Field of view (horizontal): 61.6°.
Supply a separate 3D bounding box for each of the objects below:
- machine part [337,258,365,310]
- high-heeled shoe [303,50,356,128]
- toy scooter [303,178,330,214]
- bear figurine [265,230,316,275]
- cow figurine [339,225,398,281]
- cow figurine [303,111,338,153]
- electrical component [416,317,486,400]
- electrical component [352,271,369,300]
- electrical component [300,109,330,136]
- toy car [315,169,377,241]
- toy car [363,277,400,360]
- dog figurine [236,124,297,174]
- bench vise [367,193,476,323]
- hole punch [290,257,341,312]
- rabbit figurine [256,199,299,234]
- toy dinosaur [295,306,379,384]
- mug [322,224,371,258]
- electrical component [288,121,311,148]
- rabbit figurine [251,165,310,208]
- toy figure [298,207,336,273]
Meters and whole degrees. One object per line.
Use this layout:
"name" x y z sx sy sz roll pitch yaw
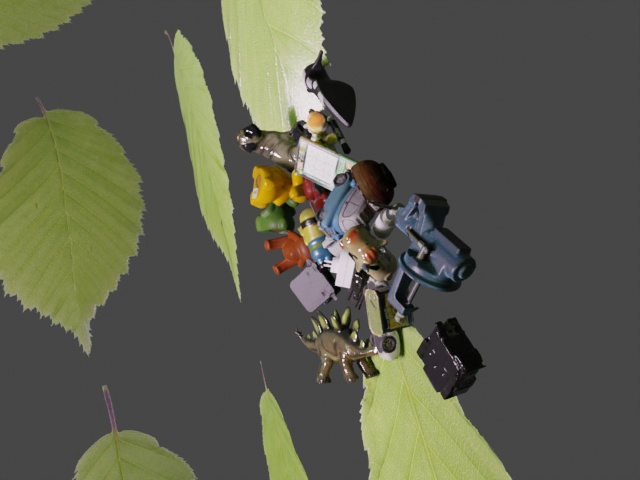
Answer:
"machine part" 0.078 0.108 1.385 0.084 0.039 0.139 100 149 -51
"high-heeled shoe" 0.015 -0.335 1.287 0.145 0.086 0.249 114 143 -60
"toy scooter" 0.005 -0.114 1.379 0.135 0.075 0.184 80 169 -67
"bear figurine" -0.074 0.037 1.600 0.120 0.132 0.196 71 164 -8
"cow figurine" 0.105 0.031 1.131 0.127 0.085 0.194 45 -178 40
"cow figurine" 0.004 -0.245 1.330 0.098 0.068 0.167 -112 6 -61
"electrical component" 0.244 0.232 1.024 0.134 0.058 0.115 104 149 -44
"electrical component" 0.100 0.086 1.287 0.045 0.078 0.102 30 139 25
"electrical component" -0.004 -0.289 1.364 0.063 0.094 0.021 -50 37 13
"toy car" 0.070 -0.072 1.192 0.103 0.161 0.109 16 157 43
"toy car" 0.144 0.176 1.239 0.073 0.056 0.201 -177 78 -73
"dog figurine" -0.130 -0.246 1.518 0.172 0.190 0.121 64 153 29
"bench vise" 0.177 0.041 0.998 0.224 0.129 0.240 42 124 37
"hole punch" -0.003 0.126 1.515 0.116 0.092 0.142 -43 74 28
"rabbit figurine" -0.132 -0.111 1.686 0.159 0.121 0.170 154 119 -73
"toy dinosaur" 0.040 0.290 1.480 0.471 0.105 0.198 -24 70 58
"mug" 0.063 -0.012 1.287 0.107 0.109 0.081 -41 62 50
"electrical component" -0.030 -0.252 1.415 0.048 0.074 0.119 -46 42 14
"rabbit figurine" -0.093 -0.153 1.510 0.162 0.173 0.122 -16 65 59
"toy figure" 0.001 -0.005 1.460 0.089 0.082 0.180 121 136 -59
